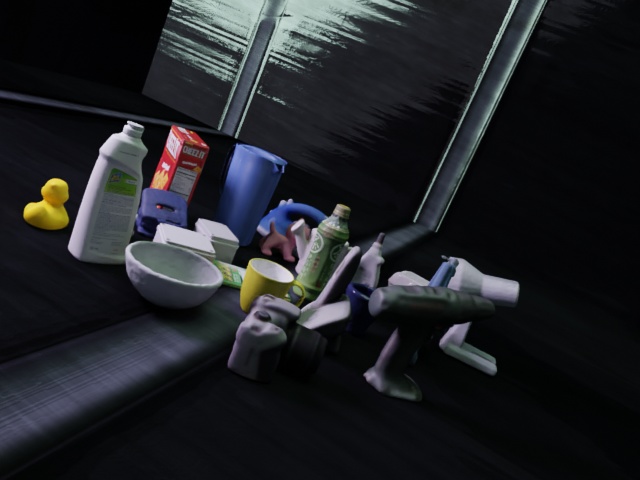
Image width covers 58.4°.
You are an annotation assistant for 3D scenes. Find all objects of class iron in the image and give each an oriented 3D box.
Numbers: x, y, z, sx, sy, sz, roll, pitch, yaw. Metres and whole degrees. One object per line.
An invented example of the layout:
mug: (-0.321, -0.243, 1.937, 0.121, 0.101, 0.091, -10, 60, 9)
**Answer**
iron: (-0.059, -0.041, 1.601, 0.257, 0.141, 0.119, 28, 14, 21)

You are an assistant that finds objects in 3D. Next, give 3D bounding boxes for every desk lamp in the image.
desk lamp: (0.350, 0.166, 1.317, 0.203, 0.213, 0.118, 25, 13, 10)

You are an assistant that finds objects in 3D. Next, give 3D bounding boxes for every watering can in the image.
watering can: (0.013, 0.006, 1.419, 0.173, 0.194, 0.100, 14, 15, -35)

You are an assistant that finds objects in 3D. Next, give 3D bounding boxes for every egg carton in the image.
egg carton: (0.265, 0.141, 1.595, 0.150, 0.069, 0.107, 29, 14, 23)

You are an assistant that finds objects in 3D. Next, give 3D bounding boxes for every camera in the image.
camera: (-0.057, 0.156, 0.896, 0.137, 0.101, 0.143, 23, 13, -1)

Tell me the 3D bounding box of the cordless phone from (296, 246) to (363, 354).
cordless phone: (0.028, 0.102, 1.071, 0.094, 0.185, 0.147, 22, 13, -6)

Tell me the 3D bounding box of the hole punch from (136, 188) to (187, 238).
hole punch: (-0.345, -0.055, 1.267, 0.109, 0.091, 0.100, 16, 15, -29)

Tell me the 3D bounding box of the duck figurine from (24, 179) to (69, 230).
duck figurine: (-0.502, -0.072, 1.071, 0.077, 0.086, 0.104, 21, 13, -9)

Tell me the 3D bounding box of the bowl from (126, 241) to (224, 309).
bowl: (-0.252, 0.069, 0.964, 0.167, 0.075, 0.167, 22, 13, -5)

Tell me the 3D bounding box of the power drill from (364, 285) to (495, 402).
power drill: (0.173, 0.171, 0.997, 0.230, 0.208, 0.075, 18, 14, -23)

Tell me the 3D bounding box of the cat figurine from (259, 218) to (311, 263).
cat figurine: (-0.082, -0.010, 1.491, 0.128, 0.118, 0.067, 17, 14, -27)

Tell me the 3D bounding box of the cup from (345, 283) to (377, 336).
cup: (0.094, 0.151, 1.197, 0.118, 0.095, 0.091, 14, 15, -34)

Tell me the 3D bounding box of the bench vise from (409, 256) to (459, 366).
bench vise: (0.231, 0.144, 1.180, 0.121, 0.220, 0.207, 24, 13, 3)

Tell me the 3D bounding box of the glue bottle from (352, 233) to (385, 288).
glue bottle: (0.125, 0.061, 1.439, 0.078, 0.173, 0.037, 27, 13, 17)
